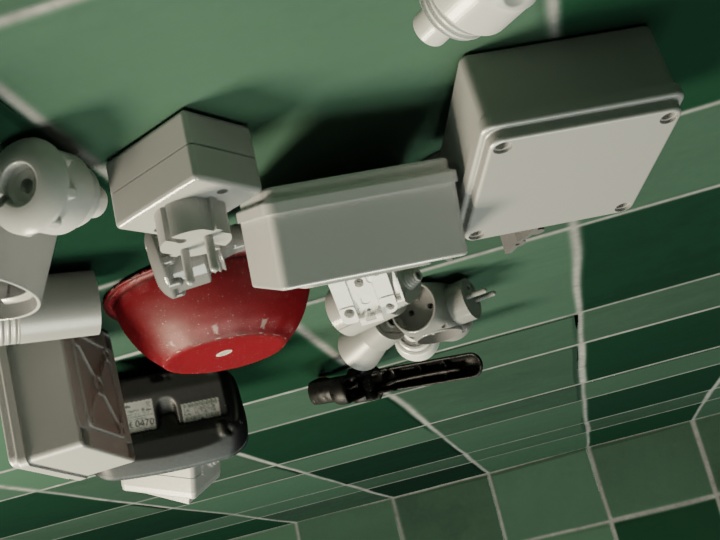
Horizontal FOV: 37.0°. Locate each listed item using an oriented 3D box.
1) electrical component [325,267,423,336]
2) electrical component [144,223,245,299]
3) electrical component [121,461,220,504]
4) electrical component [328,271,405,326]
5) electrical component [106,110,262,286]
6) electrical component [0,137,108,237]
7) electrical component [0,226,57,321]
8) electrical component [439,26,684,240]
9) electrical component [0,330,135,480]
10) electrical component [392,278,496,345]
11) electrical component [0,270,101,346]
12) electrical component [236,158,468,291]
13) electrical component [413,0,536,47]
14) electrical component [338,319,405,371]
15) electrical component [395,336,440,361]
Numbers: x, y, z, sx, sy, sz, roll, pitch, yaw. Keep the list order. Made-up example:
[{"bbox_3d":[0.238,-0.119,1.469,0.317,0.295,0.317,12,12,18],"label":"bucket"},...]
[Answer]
[{"bbox_3d":[0.016,0.018,0.845,0.081,0.043,0.043,-27,158,37],"label":"electrical component"},{"bbox_3d":[-0.099,-0.012,0.664,0.062,0.048,0.048,-18,163,-10],"label":"electrical component"},{"bbox_3d":[-0.180,0.189,1.055,0.096,0.061,0.062,3,-167,17],"label":"electrical component"},{"bbox_3d":[0.000,0.000,0.720,0.042,0.063,0.081,-16,121,8],"label":"electrical component"},{"bbox_3d":[-0.088,-0.031,0.557,0.066,0.076,0.047,-26,159,35],"label":"electrical component"},{"bbox_3d":[-0.152,-0.039,0.543,0.048,0.048,0.062,-20,169,19],"label":"electrical component"},{"bbox_3d":[-0.217,-0.010,0.589,0.099,0.064,0.099,0,160,0],"label":"electrical component"},{"bbox_3d":[0.105,-0.073,0.590,0.109,0.056,0.108,-11,154,-9],"label":"electrical component"},{"bbox_3d":[-0.217,0.092,0.791,0.056,0.108,0.108,-17,162,4],"label":"electrical component"},{"bbox_3d":[0.079,0.032,0.932,0.079,0.044,0.077,-22,161,26],"label":"electrical component"},{"bbox_3d":[-0.212,0.025,0.694,0.081,0.043,0.043,-6,161,-23],"label":"electrical component"},{"bbox_3d":[-0.008,-0.024,0.617,0.109,0.056,0.109,-11,-177,-14],"label":"electrical component"},{"bbox_3d":[0.046,-0.116,0.449,0.043,0.043,0.062,-2,161,-32],"label":"electrical component"},{"bbox_3d":[0.014,0.059,0.977,0.044,0.044,0.065,-2,154,-32],"label":"electrical component"},{"bbox_3d":[0.052,0.059,1.000,0.043,0.043,0.062,-15,161,3],"label":"electrical component"}]
